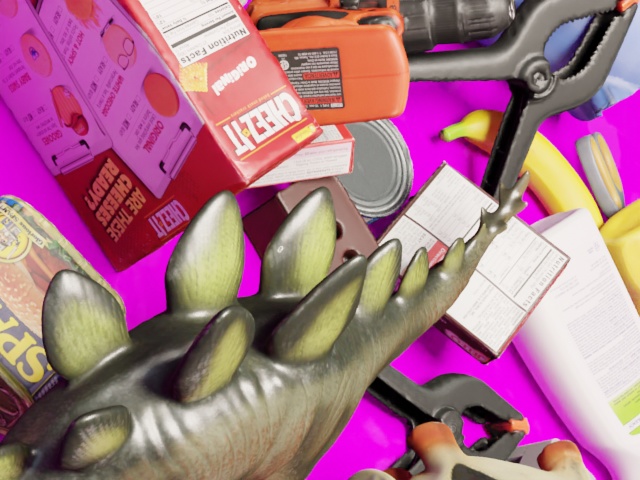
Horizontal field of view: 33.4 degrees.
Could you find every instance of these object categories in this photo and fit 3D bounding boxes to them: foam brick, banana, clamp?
[{"bbox_3d":[-0.005,0.001,0.697,0.052,0.051,0.078,-34,93,-39],"label":"foam brick"},{"bbox_3d":[0.175,-0.044,0.857,0.197,0.037,0.069,40,72,-15],"label":"banana"},{"bbox_3d":[0.071,0.119,0.712,0.171,0.039,0.120,-6,87,-43],"label":"clamp"},{"bbox_3d":[0.143,-0.124,0.779,0.210,0.036,0.164,-45,118,-1],"label":"clamp"}]

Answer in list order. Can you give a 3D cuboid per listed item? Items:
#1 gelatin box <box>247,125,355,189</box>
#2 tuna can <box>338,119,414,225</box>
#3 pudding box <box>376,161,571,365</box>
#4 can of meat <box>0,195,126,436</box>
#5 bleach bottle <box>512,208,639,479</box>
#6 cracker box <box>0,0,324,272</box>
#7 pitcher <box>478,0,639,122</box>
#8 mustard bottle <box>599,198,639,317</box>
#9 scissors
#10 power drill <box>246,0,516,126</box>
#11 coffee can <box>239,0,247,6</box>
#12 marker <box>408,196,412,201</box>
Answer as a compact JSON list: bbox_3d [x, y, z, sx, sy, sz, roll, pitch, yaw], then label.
[{"bbox_3d":[-0.032,-0.066,0.681,0.089,0.030,0.073,-11,41,-19],"label":"gelatin box"},{"bbox_3d":[0.022,-0.052,0.748,0.086,0.034,0.086,14,65,-31],"label":"tuna can"},{"bbox_3d":[0.099,0.015,0.726,0.113,0.039,0.090,39,73,6],"label":"pudding box"},{"bbox_3d":[-0.165,0.038,0.565,0.102,0.058,0.083,49,49,-11],"label":"can of meat"},{"bbox_3d":[0.210,0.108,0.803,0.102,0.068,0.251,-28,94,-26],"label":"bleach bottle"},{"bbox_3d":[-0.115,-0.107,0.587,0.072,0.164,0.213,-36,95,-37],"label":"cracker box"},{"bbox_3d":[0.162,-0.218,0.860,0.242,0.149,0.145,31,96,-19],"label":"pitcher"},{"bbox_3d":[0.292,0.060,0.865,0.096,0.058,0.191,-32,110,-24],"label":"mustard bottle"},{"bbox_3d":[0.262,-0.008,0.911,0.201,0.016,0.096,60,27,-21],"label":"scissors"},{"bbox_3d":[0.027,-0.123,0.662,0.187,0.184,0.057,-63,147,-66],"label":"power drill"},{"bbox_3d":[-0.097,-0.213,0.681,0.140,0.103,0.102,36,55,-19],"label":"coffee can"},{"bbox_3d":[0.061,0.018,0.758,0.020,0.020,0.121,29,58,-24],"label":"marker"}]
